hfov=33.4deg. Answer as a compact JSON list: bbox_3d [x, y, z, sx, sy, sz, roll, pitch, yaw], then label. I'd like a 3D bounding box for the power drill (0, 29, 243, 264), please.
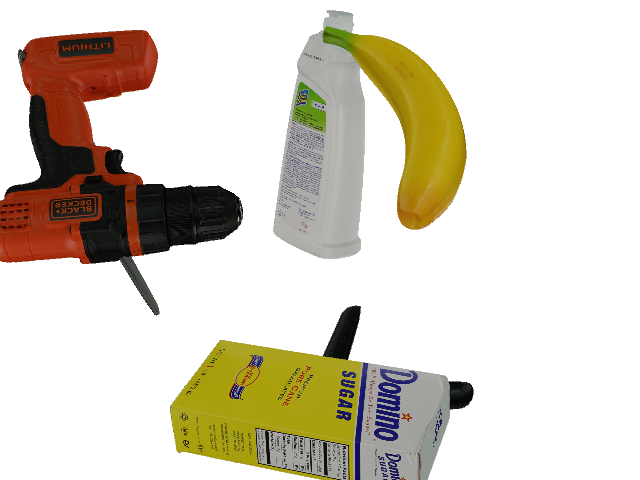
[{"bbox_3d":[-0.156,-0.071,0.803,0.184,0.187,0.057,-5,-32,-6],"label":"power drill"}]

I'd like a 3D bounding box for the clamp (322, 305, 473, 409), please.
[{"bbox_3d":[0.024,0.138,0.962,0.165,0.036,0.209,27,39,33],"label":"clamp"}]

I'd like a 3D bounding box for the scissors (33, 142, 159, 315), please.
[{"bbox_3d":[-0.203,-0.029,1.024,0.016,0.201,0.096,-24,26,21],"label":"scissors"}]

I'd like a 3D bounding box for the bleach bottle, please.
[{"bbox_3d":[0.010,-0.114,1.132,0.067,0.251,0.103,-10,26,-43],"label":"bleach bottle"}]

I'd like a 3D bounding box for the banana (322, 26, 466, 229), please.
[{"bbox_3d":[0.056,-0.075,0.681,0.069,0.037,0.198,-9,44,-11],"label":"banana"}]

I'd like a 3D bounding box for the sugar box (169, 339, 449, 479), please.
[{"bbox_3d":[-0.005,0.119,0.740,0.176,0.048,0.093,4,28,18],"label":"sugar box"}]
